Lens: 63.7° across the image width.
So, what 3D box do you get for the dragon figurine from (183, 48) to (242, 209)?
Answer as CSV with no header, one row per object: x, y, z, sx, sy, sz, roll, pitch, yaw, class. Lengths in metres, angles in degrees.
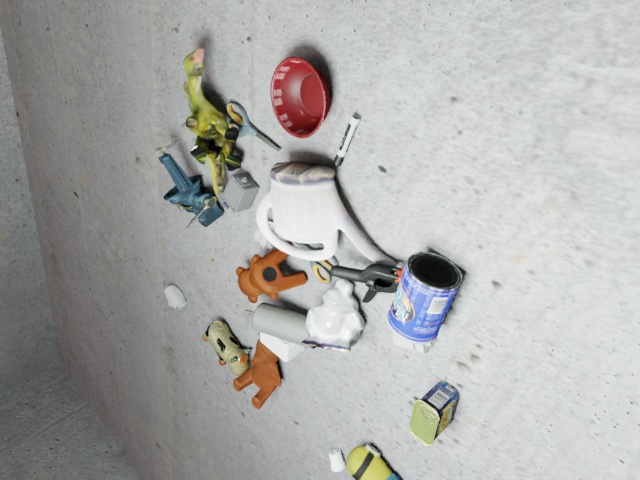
-0.290,-0.289,1.315,0.400,0.123,0.248,97,154,-49,dragon figurine

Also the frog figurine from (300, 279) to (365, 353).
0.036,0.169,1.171,0.137,0.121,0.161,2,74,38,frog figurine

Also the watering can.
0.003,-0.055,1.095,0.348,0.105,0.221,10,115,30,watering can
